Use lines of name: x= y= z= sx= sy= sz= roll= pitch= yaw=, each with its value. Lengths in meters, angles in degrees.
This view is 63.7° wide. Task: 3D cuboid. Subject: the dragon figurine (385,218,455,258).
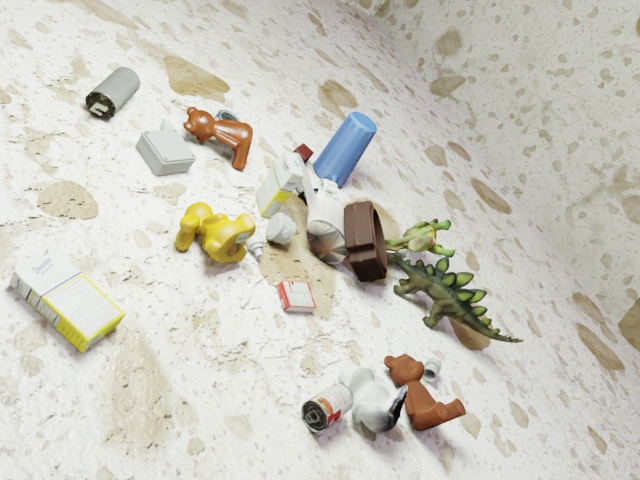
dragon figurine: x=0.283 y=-0.006 z=1.673 sx=0.243 sy=0.122 sz=0.410 roll=-2 pitch=4 yaw=-16

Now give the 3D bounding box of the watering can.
watering can: x=0.005 y=-0.075 z=1.492 sx=0.343 sy=0.103 sz=0.229 roll=51 pitch=27 yaw=-23

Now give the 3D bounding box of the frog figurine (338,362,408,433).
frog figurine: x=0.108 y=0.359 z=1.177 sx=0.160 sy=0.120 sz=0.140 roll=16 pitch=34 yaw=24
